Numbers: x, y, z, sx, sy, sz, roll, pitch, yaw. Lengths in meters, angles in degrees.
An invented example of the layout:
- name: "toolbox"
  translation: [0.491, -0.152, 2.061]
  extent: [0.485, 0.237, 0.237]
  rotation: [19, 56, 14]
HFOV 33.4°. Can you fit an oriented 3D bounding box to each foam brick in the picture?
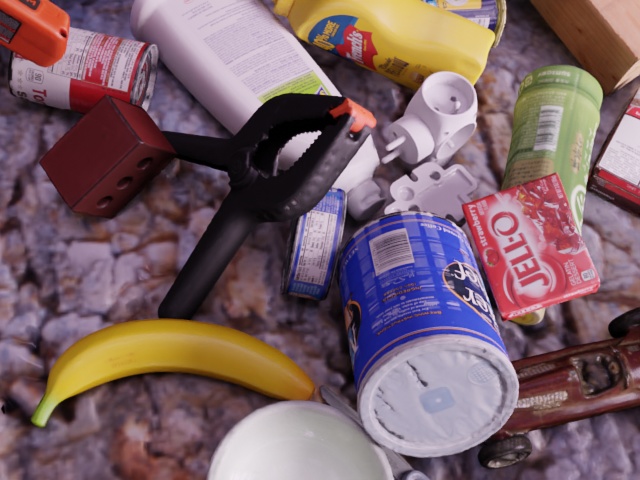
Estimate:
- name: "foam brick"
  translation: [-0.158, -0.061, 0.796]
  extent: [0.078, 0.053, 0.051]
  rotation: [-42, 71, 15]

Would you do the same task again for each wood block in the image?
- name: "wood block"
  translation: [0.229, -0.241, 0.921]
  extent: [0.090, 0.090, 0.206]
  rotation: [-35, 81, -8]

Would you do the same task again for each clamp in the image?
- name: "clamp"
  translation: [-0.050, -0.035, 0.762]
  extent: [0.036, 0.210, 0.164]
  rotation: [23, 56, -47]

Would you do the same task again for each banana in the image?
- name: "banana"
  translation: [-0.104, 0.089, 0.753]
  extent: [0.197, 0.037, 0.069]
  rotation: [-4, 81, -9]

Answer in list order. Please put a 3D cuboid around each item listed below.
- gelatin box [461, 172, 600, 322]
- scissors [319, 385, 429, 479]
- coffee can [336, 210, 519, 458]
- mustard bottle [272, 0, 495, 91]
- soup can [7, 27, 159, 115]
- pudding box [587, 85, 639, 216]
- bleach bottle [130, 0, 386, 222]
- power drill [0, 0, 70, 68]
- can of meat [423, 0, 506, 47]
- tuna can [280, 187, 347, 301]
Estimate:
- name: "gelatin box"
  translation: [0.150, 0.005, 0.764]
  extent: [0.073, 0.030, 0.089]
  rotation: [-19, 72, 7]
- name: "scissors"
  translation: [0.062, 0.189, 0.731]
  extent: [0.202, 0.016, 0.096]
  rotation: [31, 61, 9]
- name: "coffee can"
  translation: [0.068, 0.061, 0.725]
  extent: [0.102, 0.103, 0.140]
  rotation: [2, 36, -7]
- name: "mustard bottle"
  translation: [0.039, -0.175, 0.867]
  extent: [0.191, 0.096, 0.058]
  rotation: [22, 77, -7]
- name: "soup can"
  translation: [-0.186, -0.134, 0.844]
  extent: [0.102, 0.068, 0.068]
  rotation: [14, 60, 0]
- name: "pudding box"
  translation: [0.285, -0.071, 0.894]
  extent: [0.090, 0.039, 0.113]
  rotation: [29, 63, 8]
- name: "bleach bottle"
  translation: [-0.042, -0.112, 0.857]
  extent: [0.102, 0.068, 0.251]
  rotation: [-32, 72, -24]
- name: "power drill"
  translation: [-0.193, -0.225, 0.807]
  extent: [0.184, 0.057, 0.187]
  rotation: [29, 59, -18]
- name: "can of meat"
  translation: [0.109, -0.218, 0.940]
  extent: [0.084, 0.057, 0.102]
  rotation: [-4, 61, -8]
- name: "tuna can"
  translation: [-0.005, 0.001, 0.785]
  extent: [0.033, 0.086, 0.086]
  rotation: [11, 60, -5]
